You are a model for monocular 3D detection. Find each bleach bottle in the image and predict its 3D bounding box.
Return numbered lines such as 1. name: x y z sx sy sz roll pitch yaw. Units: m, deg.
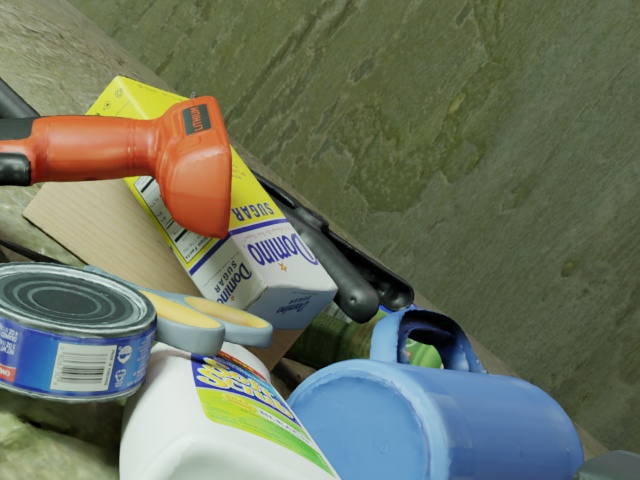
1. bleach bottle: -0.058 0.088 0.528 0.102 0.068 0.251 30 5 -19

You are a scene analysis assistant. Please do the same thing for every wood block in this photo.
1. wood block: -0.102 0.003 0.783 0.206 0.091 0.090 38 5 -11

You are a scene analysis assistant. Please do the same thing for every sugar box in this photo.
1. sugar box: -0.068 -0.022 0.674 0.176 0.048 0.093 50 19 22

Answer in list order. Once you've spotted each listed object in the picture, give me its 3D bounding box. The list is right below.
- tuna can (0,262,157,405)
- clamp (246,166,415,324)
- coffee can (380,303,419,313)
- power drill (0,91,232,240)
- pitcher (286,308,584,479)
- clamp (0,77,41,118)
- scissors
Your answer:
1. tuna can: -0.117 0.040 0.479 0.086 0.034 0.086 14 14 -4
2. clamp: -0.005 0.001 0.755 0.172 0.039 0.120 43 7 22
3. coffee can: 0.076 0.121 0.957 0.102 0.103 0.140 37 5 -26
4. power drill: -0.141 -0.036 0.546 0.187 0.057 0.184 2 25 -10
5. pitcher: 0.068 0.129 0.665 0.149 0.145 0.242 31 3 30
6. clamp: -0.192 -0.049 0.895 0.210 0.036 0.164 44 0 21
7. scissors: -0.103 0.028 0.592 0.096 0.016 0.202 12 6 -40
